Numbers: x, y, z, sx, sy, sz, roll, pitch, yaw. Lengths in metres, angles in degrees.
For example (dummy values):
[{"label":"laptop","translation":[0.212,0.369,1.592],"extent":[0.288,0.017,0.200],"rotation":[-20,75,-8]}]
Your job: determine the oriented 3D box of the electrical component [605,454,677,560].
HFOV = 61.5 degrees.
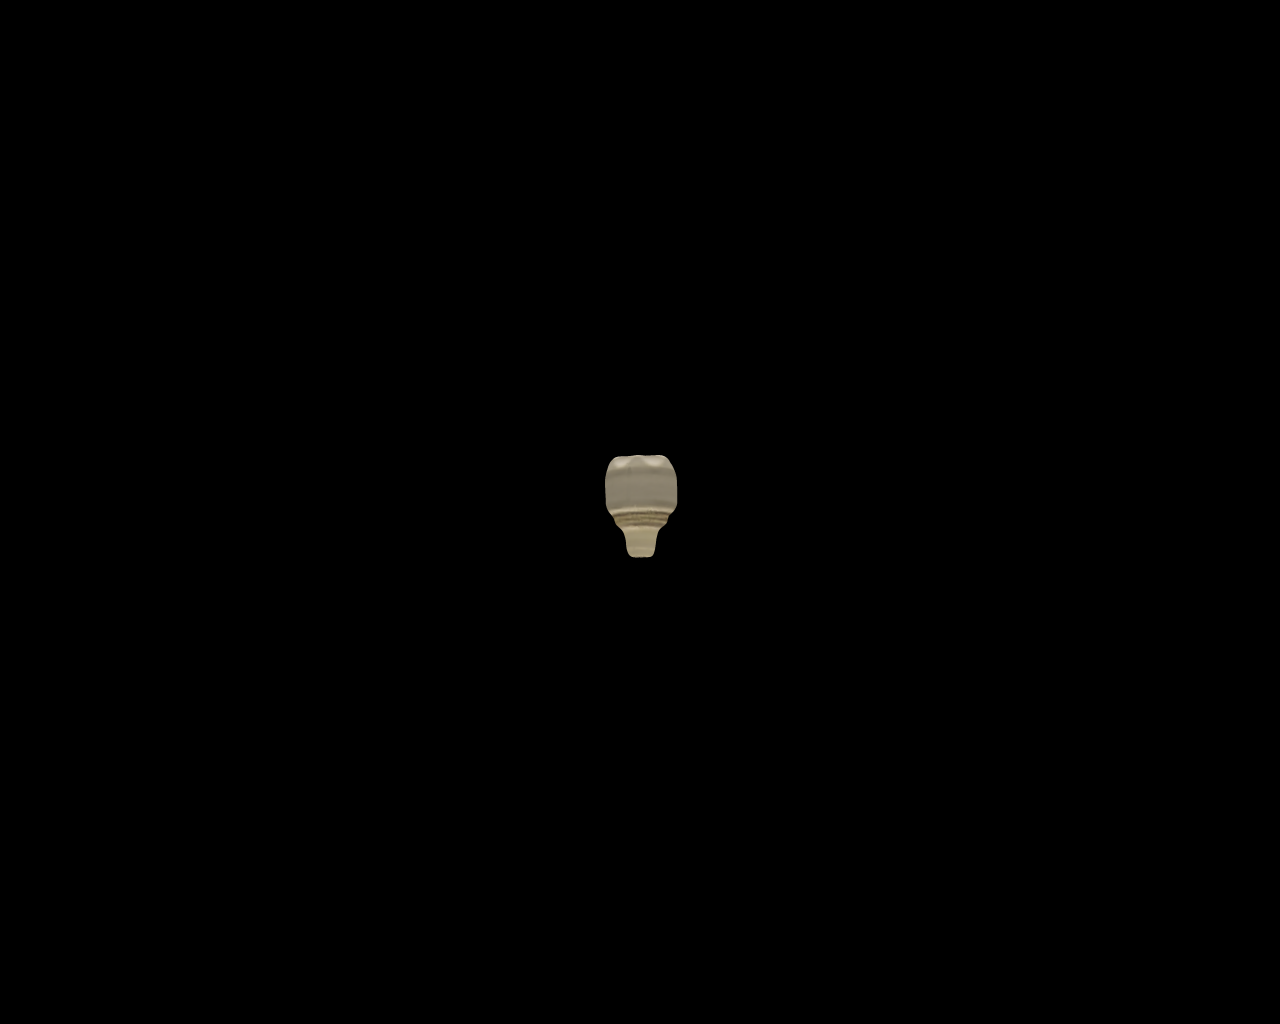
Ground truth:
[{"label":"electrical component","translation":[0.001,-0.003,0.650],"extent":[0.043,0.062,0.043],"rotation":[0,-7,0]}]
